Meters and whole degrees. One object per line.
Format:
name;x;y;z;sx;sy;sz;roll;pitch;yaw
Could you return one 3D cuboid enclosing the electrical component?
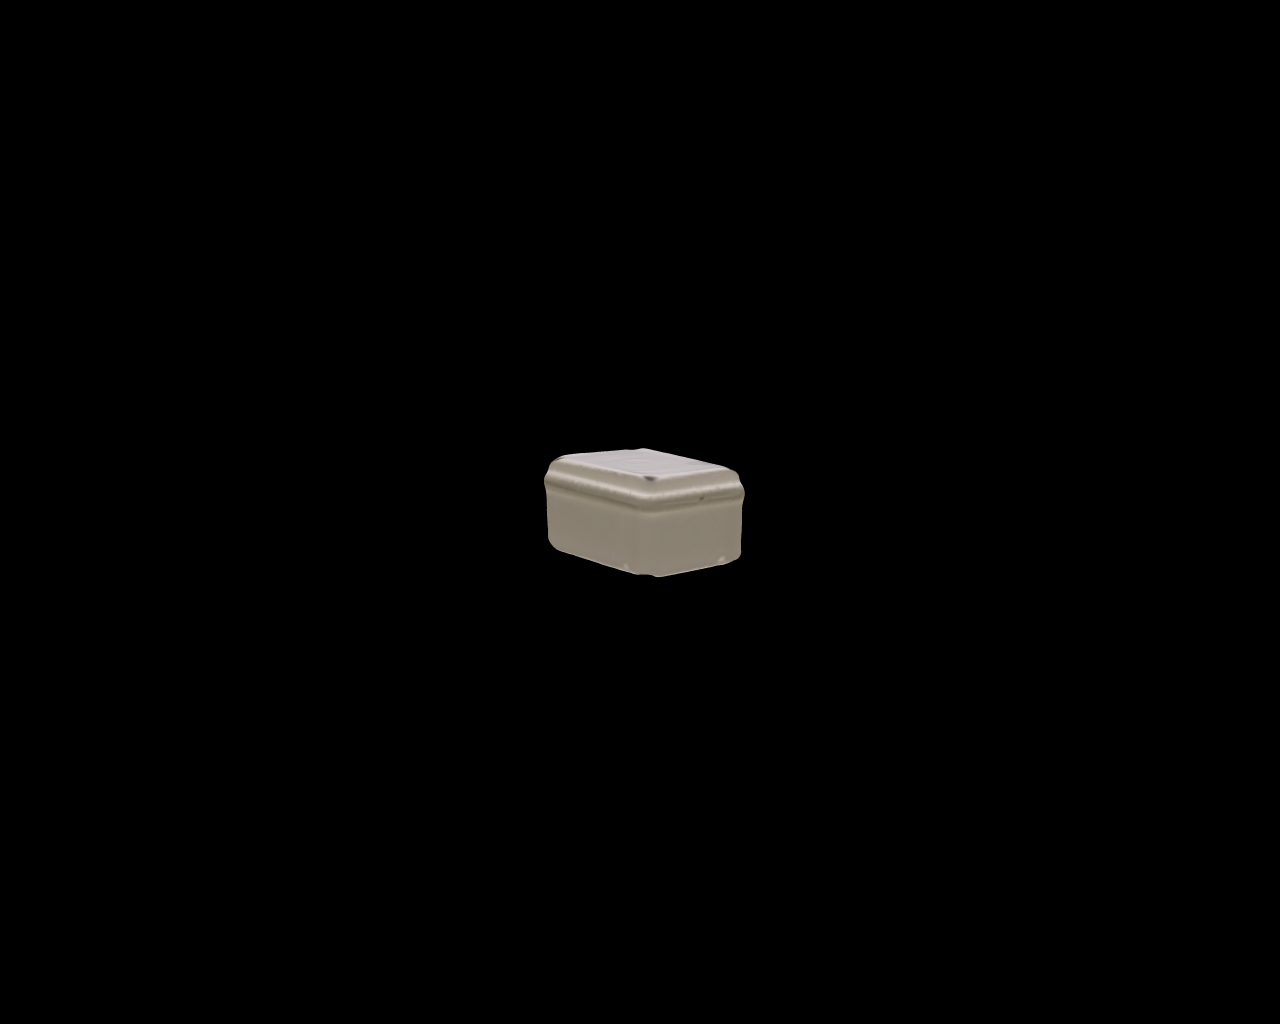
electrical component;0.001;-0.003;0.650;0.078;0.057;0.113;-8;14;-35
